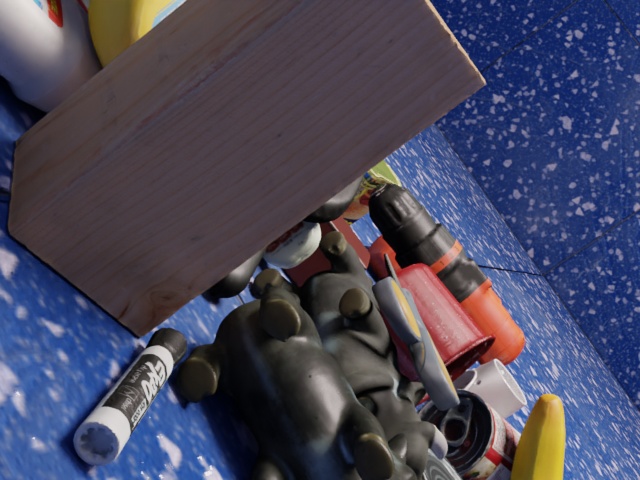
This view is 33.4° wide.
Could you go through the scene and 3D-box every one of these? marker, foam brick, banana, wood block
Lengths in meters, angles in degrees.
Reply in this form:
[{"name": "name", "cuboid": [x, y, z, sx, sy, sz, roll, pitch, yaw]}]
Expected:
[{"name": "marker", "cuboid": [-0.079, 0.064, 0.466, 0.020, 0.020, 0.121, 52, 13, -7]}, {"name": "foam brick", "cuboid": [-0.005, 0.001, 0.811, 0.078, 0.051, 0.053, 53, 12, -3]}, {"name": "banana", "cuboid": [0.153, 0.208, 0.732, 0.037, 0.070, 0.198, 12, 60, -15]}, {"name": "wood block", "cuboid": [-0.039, -0.061, 0.508, 0.090, 0.206, 0.090, 45, 16, -34]}]

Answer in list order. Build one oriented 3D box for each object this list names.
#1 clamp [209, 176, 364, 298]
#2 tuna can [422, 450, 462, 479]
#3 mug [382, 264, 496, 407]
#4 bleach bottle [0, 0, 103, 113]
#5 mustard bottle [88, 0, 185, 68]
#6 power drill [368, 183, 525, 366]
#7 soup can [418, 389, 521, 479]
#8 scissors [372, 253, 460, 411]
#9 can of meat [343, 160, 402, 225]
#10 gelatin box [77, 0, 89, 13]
[{"name": "clamp", "cuboid": [-0.043, -0.056, 0.718, 0.209, 0.036, 0.164, -23, 73, -50]}, {"name": "tuna can", "cuboid": [0.073, 0.172, 0.684, 0.086, 0.034, 0.086, 50, 14, -17]}, {"name": "mug", "cuboid": [0.078, 0.074, 0.833, 0.081, 0.093, 0.117, 52, 12, 18]}, {"name": "bleach bottle", "cuboid": [-0.185, -0.148, 0.551, 0.250, 0.068, 0.102, 47, 16, -36]}, {"name": "mustard bottle", "cuboid": [-0.075, -0.103, 0.590, 0.096, 0.058, 0.191, -53, 129, -37]}, {"name": "power drill", "cuboid": [0.093, 0.028, 0.955, 0.184, 0.057, 0.188, 53, -4, -6]}, {"name": "soup can", "cuboid": [0.120, 0.163, 0.796, 0.102, 0.068, 0.068, 42, 17, -42]}, {"name": "scissors", "cuboid": [0.049, 0.033, 0.707, 0.096, 0.016, 0.202, 57, 7, -33]}, {"name": "can of meat", "cuboid": [0.015, -0.047, 0.930, 0.057, 0.084, 0.102, 58, 14, 17]}, {"name": "gelatin box", "cuboid": [-0.128, -0.137, 0.654, 0.030, 0.089, 0.073, 31, 26, -53]}]
